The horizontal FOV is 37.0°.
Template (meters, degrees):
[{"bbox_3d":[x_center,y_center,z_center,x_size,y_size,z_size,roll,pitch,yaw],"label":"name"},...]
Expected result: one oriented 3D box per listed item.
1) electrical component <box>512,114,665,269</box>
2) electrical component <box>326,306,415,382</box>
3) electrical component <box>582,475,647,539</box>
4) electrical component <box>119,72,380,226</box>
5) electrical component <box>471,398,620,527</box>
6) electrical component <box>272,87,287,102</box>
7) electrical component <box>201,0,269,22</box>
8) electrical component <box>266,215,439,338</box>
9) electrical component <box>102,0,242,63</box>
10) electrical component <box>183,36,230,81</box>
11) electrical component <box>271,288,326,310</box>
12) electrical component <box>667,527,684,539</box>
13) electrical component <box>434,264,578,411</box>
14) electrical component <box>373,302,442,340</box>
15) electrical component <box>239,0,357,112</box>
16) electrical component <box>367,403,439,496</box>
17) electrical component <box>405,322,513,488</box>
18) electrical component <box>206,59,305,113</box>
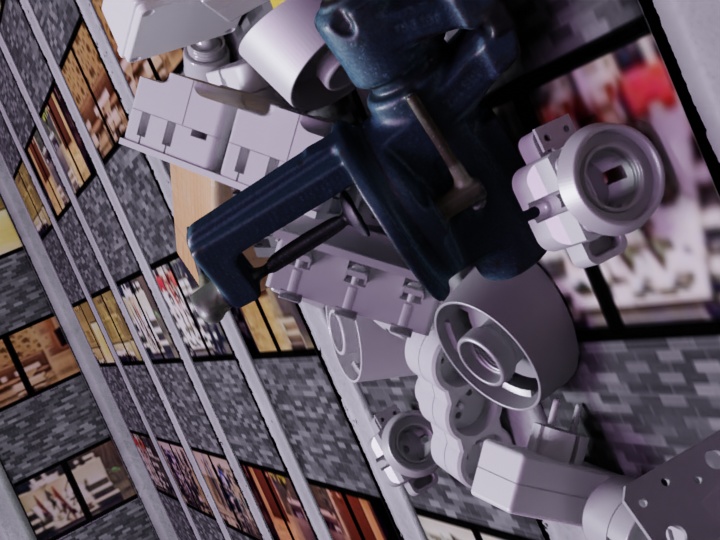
[{"bbox_3d":[0.119,-0.043,0.552,0.078,0.058,0.057,65,161,0],"label":"electrical component"},{"bbox_3d":[0.010,0.048,0.916,0.099,0.064,0.099,168,90,-73],"label":"electrical component"},{"bbox_3d":[0.169,0.156,0.656,0.047,0.055,0.055,25,135,63],"label":"electrical component"},{"bbox_3d":[-0.065,-0.090,0.774,0.186,0.105,0.060,22,101,31],"label":"electrical component"},{"bbox_3d":[0.127,0.122,0.701,0.047,0.083,0.075,10,84,64],"label":"electrical component"},{"bbox_3d":[-0.048,-0.171,0.808,0.043,0.043,0.081,45,151,39],"label":"electrical component"},{"bbox_3d":[-0.089,-0.232,0.820,0.076,0.047,0.083,25,-134,-59],"label":"electrical component"},{"bbox_3d":[0.000,0.000,0.755,0.078,0.121,0.063,-57,-16,-81],"label":"electrical component"},{"bbox_3d":[-0.151,-0.229,0.891,0.056,0.109,0.109,66,158,5],"label":"electrical component"},{"bbox_3d":[-0.141,-0.200,0.987,0.043,0.043,0.062,51,152,30],"label":"electrical component"},{"bbox_3d":[-0.030,-0.006,0.828,0.083,0.047,0.075,-58,21,29],"label":"electrical component"},{"bbox_3d":[0.218,0.173,0.552,0.121,0.063,0.078,13,125,63],"label":"electrical component"},{"bbox_3d":[0.099,0.041,0.710,0.099,0.064,0.099,37,151,25],"label":"electrical component"},{"bbox_3d":[0.025,0.002,0.829,0.077,0.043,0.079,43,149,43],"label":"electrical component"},{"bbox_3d":[-0.025,-0.153,0.706,0.064,0.099,0.099,52,155,14],"label":"electrical component"},{"bbox_3d":[0.043,0.153,0.932,0.078,0.058,0.057,60,160,11],"label":"electrical component"},{"bbox_3d":[0.067,0.094,0.819,0.074,0.052,0.138,28,139,57],"label":"electrical component"},{"bbox_3d":[-0.084,-0.147,0.900,0.095,0.054,0.059,12,124,63],"label":"electrical component"}]
